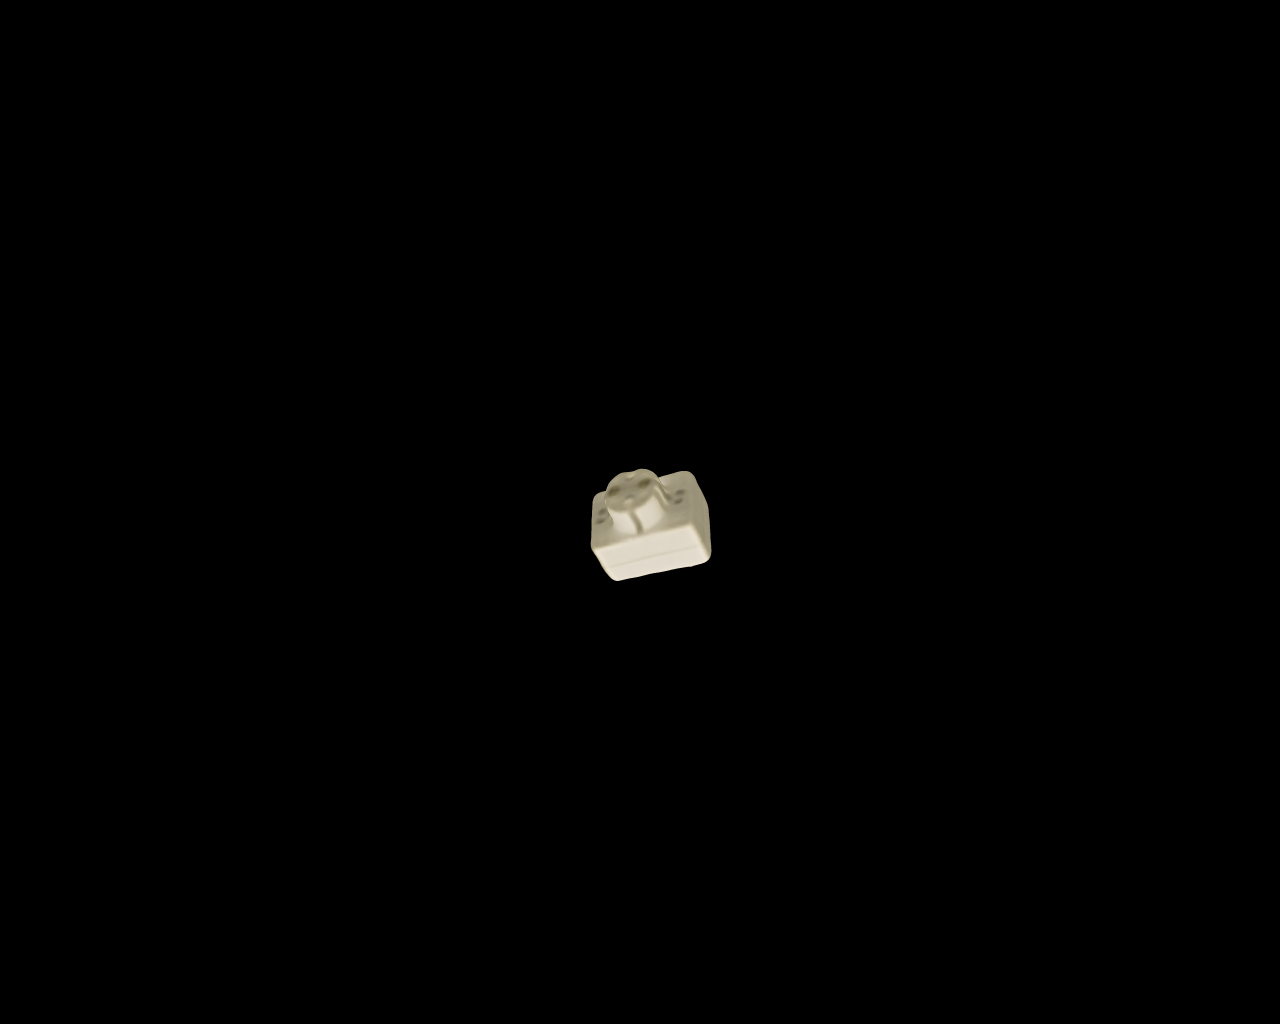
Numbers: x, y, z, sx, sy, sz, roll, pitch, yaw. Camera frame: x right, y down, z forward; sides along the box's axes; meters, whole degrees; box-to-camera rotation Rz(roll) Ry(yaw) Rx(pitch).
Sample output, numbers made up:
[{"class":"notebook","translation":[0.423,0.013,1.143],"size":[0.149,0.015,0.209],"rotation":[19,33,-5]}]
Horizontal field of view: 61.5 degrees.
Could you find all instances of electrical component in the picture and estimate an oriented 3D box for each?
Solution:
[{"class":"electrical component","translation":[0.001,-0.003,0.650],"size":[0.066,0.047,0.076],"rotation":[-14,-43,15]}]
